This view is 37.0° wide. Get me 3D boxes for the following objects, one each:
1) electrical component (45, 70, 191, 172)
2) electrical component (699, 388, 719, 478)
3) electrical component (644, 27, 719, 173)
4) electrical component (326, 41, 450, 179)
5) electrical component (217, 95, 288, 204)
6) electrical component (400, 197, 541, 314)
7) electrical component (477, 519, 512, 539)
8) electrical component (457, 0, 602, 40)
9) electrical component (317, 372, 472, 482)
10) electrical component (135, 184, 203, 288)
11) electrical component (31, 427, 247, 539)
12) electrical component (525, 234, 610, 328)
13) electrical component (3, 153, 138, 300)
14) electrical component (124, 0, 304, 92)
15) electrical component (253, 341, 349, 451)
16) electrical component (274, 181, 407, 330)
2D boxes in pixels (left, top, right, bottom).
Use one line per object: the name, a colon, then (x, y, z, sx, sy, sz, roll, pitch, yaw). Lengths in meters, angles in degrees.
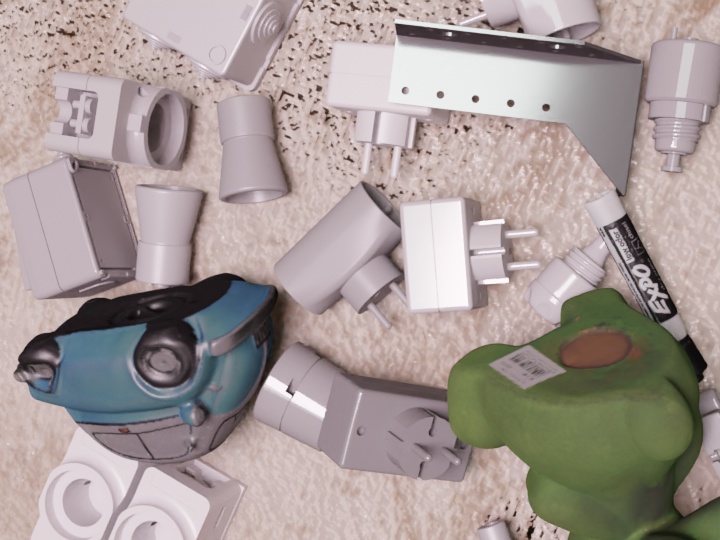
electrical component: (-0.147, -0.093, 0.682, 0.056, 0.089, 0.050, 10, 94, 18)
electrical component: (0.220, 0.090, 0.588, 0.055, 0.048, 0.066, -28, 82, 24)
electrical component: (0.180, -0.094, 0.601, 0.040, 0.040, 0.078, 8, 93, 18)
electrical component: (0.017, -0.094, 0.651, 0.066, 0.047, 0.076, 9, 93, 18)
electrical component: (-0.071, -0.078, 0.684, 0.044, 0.044, 0.065, -9, 83, 18)
electrical component: (0.068, -0.010, 0.635, 0.077, 0.047, 0.065, -5, 89, 18)
electrical component: (0.087, 0.179, 0.632, 0.043, 0.043, 0.062, -22, 83, 17)
electrical component: (0.091, -0.166, 0.628, 0.079, 0.043, 0.077, -18, 85, 17)
electrical component: (0.031, 0.096, 0.615, 0.083, 0.076, 0.047, 12, 96, -26)
electrical component: (-0.127, -0.021, 0.703, 0.044, 0.044, 0.065, 8, 98, 18)
electrical component: (-0.166, 0.204, 0.706, 0.105, 0.060, 0.186, 26, 98, 16)
electrical component: (0.126, 0.003, 0.623, 0.035, 0.035, 0.061, 42, 99, 13)
electrical component: (-0.193, -0.031, 0.712, 0.061, 0.062, 0.096, -19, 84, 17)
electrical component: (-0.091, -0.175, 0.685, 0.100, 0.048, 0.099, 32, 100, 15)
electrical component: (-0.031, 0.079, 0.665, 0.047, 0.055, 0.055, 29, 99, 12)
electrical component: (0.000, 0.000, 0.659, 0.077, 0.043, 0.079, -43, 78, 13)
